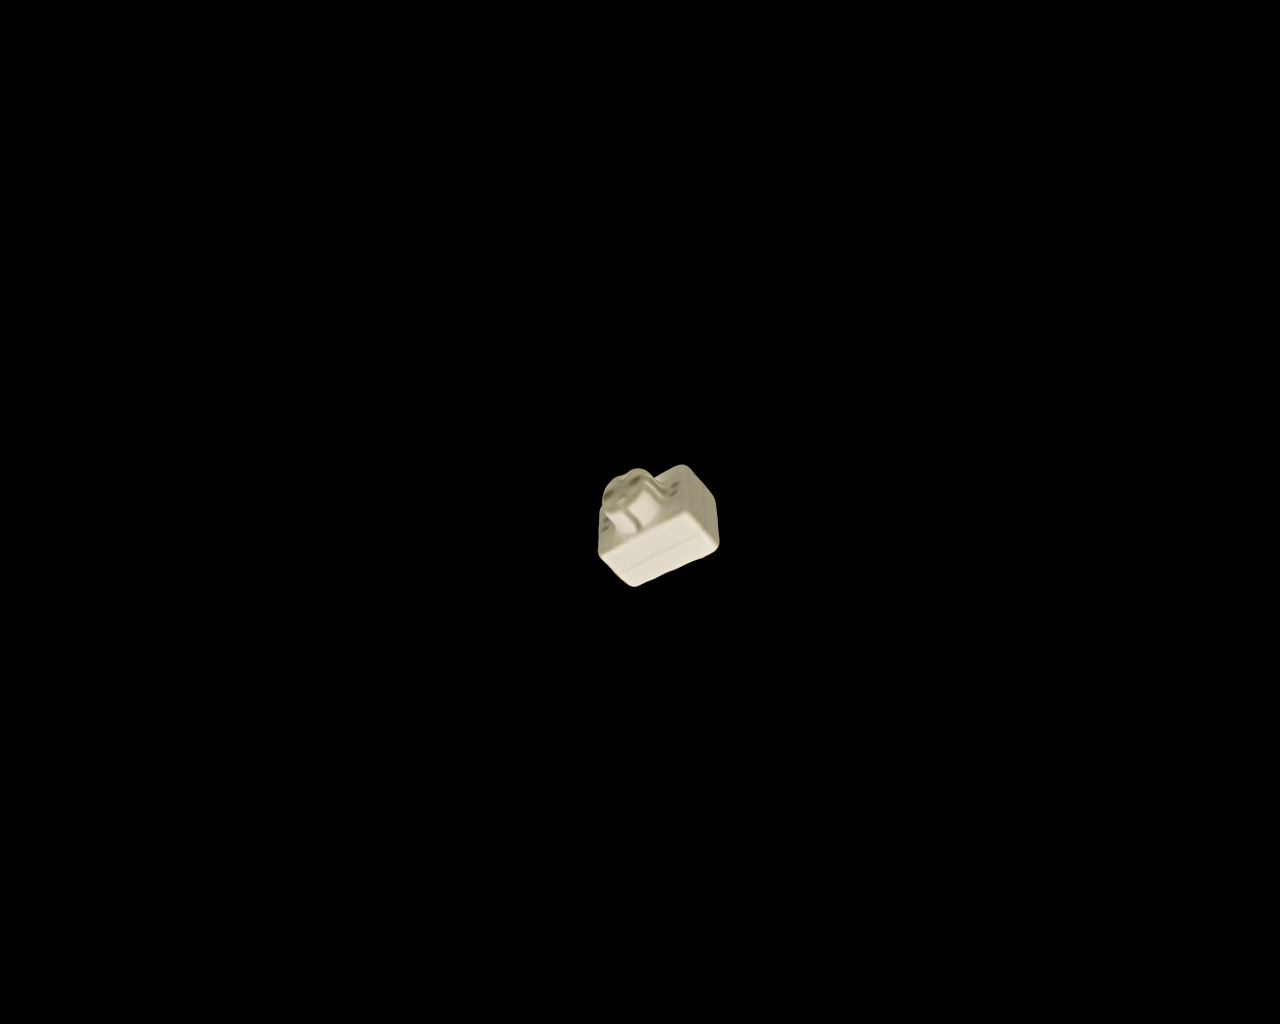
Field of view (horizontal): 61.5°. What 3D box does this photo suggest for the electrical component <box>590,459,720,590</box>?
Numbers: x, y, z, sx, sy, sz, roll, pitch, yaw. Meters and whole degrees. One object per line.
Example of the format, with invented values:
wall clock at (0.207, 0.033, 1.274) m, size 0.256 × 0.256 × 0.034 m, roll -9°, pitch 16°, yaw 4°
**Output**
electrical component at (0.001, -0.003, 0.650) m, size 0.065 × 0.047 × 0.076 m, roll -27°, pitch -53°, yaw 22°
